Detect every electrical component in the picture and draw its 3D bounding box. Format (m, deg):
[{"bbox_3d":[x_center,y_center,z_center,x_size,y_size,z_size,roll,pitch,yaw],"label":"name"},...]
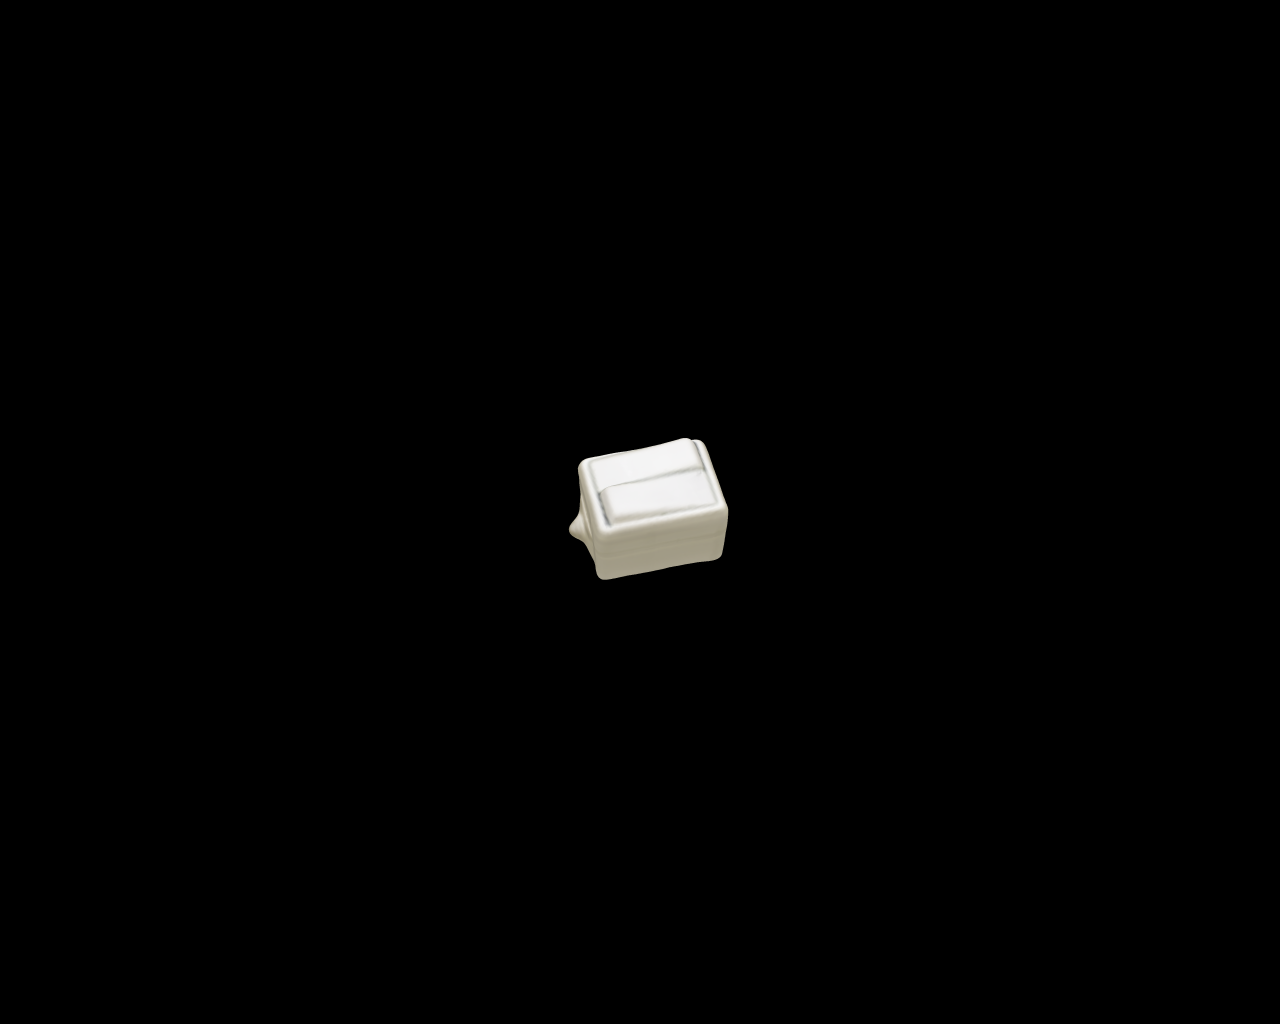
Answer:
[{"bbox_3d":[0.001,-0.003,0.650,0.096,0.062,0.061,-10,-36,-7],"label":"electrical component"}]
